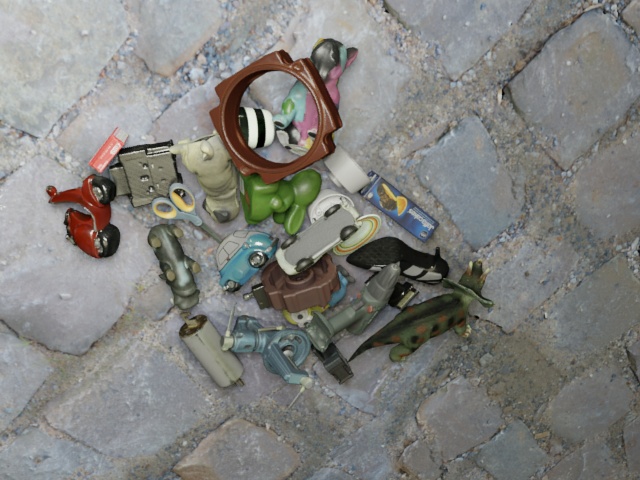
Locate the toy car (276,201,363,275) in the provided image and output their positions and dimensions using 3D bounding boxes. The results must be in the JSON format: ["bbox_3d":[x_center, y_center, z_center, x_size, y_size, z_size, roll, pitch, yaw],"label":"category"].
[{"bbox_3d":[-0.002,-0.003,1.140,0.202,0.056,0.073,-36,80,2],"label":"toy car"}]

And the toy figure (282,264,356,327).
[{"bbox_3d":[-0.006,0.130,1.253,0.180,0.089,0.082,-41,103,-6],"label":"toy figure"}]

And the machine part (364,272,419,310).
[{"bbox_3d":[0.177,0.121,1.321,0.139,0.039,0.084,30,110,-25],"label":"machine part"}]

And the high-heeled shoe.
[{"bbox_3d":[0.189,0.065,1.299,0.249,0.086,0.145,-3,143,3],"label":"high-heeled shoe"}]

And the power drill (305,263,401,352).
[{"bbox_3d":[0.072,0.156,1.219,0.207,0.086,0.231,-30,156,-36],"label":"power drill"}]

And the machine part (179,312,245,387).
[{"bbox_3d":[-0.250,0.256,1.241,0.079,0.079,0.243,-31,116,-1],"label":"machine part"}]

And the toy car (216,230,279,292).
[{"bbox_3d":[-0.170,0.032,1.165,0.161,0.109,0.103,-43,94,17],"label":"toy car"}]

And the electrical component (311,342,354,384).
[{"bbox_3d":[0.028,0.292,1.332,0.048,0.075,0.119,-35,113,2],"label":"electrical component"}]

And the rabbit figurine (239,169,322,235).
[{"bbox_3d":[-0.072,-0.091,1.126,0.170,0.121,0.158,-12,119,-21],"label":"rabbit figurine"}]

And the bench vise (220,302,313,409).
[{"bbox_3d":[-0.100,0.252,1.200,0.223,0.241,0.128,21,102,-38],"label":"bench vise"}]

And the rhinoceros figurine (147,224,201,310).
[{"bbox_3d":[-0.308,0.058,1.129,0.073,0.112,0.190,-29,105,-33],"label":"rhinoceros figurine"}]

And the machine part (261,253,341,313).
[{"bbox_3d":[-0.042,0.090,1.178,0.179,0.179,0.055,-17,120,-8],"label":"machine part"}]

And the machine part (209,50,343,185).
[{"bbox_3d":[-0.078,-0.214,0.955,0.201,0.087,0.201,-24,98,17],"label":"machine part"}]

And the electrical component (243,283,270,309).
[{"bbox_3d":[-0.130,0.130,1.251,0.094,0.021,0.063,-21,116,-7],"label":"electrical component"}]

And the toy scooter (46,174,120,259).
[{"bbox_3d":[-0.469,-0.050,1.058,0.135,0.075,0.183,10,120,2],"label":"toy scooter"}]

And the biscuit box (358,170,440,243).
[{"bbox_3d":[0.180,-0.074,1.228,0.202,0.059,0.063,34,99,-25],"label":"biscuit box"}]

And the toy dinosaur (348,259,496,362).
[{"bbox_3d":[0.253,0.187,1.280,0.405,0.131,0.192,-26,147,-12],"label":"toy dinosaur"}]

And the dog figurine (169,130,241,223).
[{"bbox_3d":[-0.202,-0.113,1.056,0.121,0.172,0.190,-15,108,4],"label":"dog figurine"}]

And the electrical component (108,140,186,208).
[{"bbox_3d":[-0.345,-0.130,1.069,0.134,0.058,0.114,-14,113,-9],"label":"electrical component"}]

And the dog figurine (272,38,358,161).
[{"bbox_3d":[0.000,-0.289,1.071,0.109,0.191,0.219,21,77,10],"label":"dog figurine"}]
